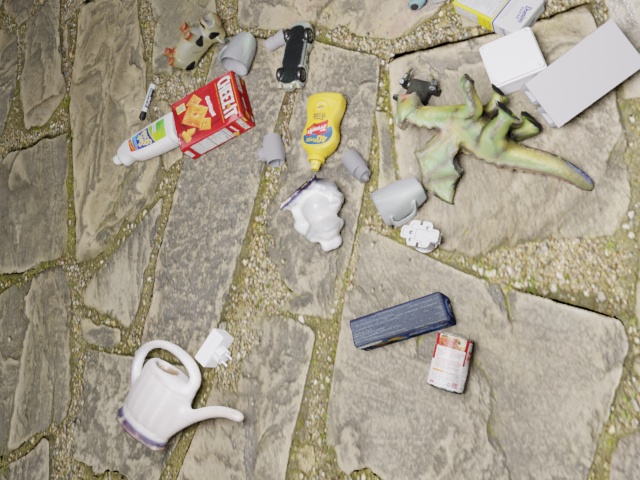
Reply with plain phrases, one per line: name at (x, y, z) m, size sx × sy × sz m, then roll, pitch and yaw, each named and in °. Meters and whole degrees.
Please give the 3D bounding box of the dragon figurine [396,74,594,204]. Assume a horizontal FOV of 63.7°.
dragon figurine at (0.314, -0.178, 1.054) m, size 0.413 × 0.123 × 0.239 m, roll 49°, pitch 121°, yaw 13°

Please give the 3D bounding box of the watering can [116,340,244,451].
watering can at (-0.339, 0.382, 1.186) m, size 0.351 × 0.103 × 0.224 m, roll 30°, pitch 90°, yaw 31°

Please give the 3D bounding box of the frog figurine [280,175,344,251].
frog figurine at (0.004, -0.059, 1.178) m, size 0.137 × 0.123 × 0.159 m, roll -41°, pitch 97°, yaw 1°
